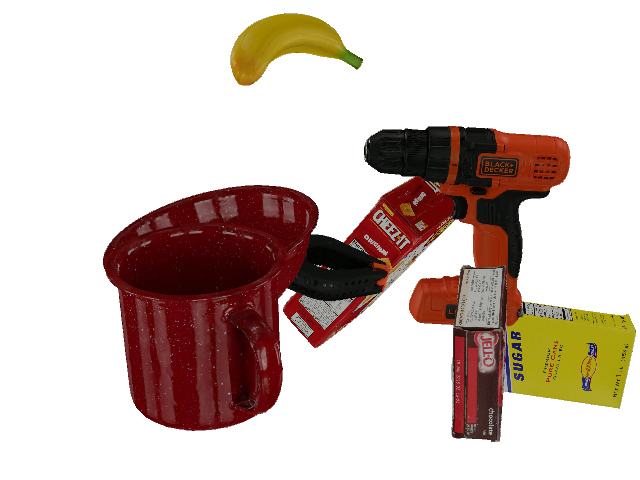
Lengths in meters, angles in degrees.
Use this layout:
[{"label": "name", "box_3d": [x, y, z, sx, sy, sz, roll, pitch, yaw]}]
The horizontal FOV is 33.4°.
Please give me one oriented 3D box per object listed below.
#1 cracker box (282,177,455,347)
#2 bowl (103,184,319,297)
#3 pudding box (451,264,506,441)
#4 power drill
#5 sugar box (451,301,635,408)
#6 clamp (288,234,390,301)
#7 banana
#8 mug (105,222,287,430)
[{"label": "cracker box", "box_3d": [0.068, 0.016, 1.277, 0.214, 0.072, 0.163, -49, -9, 34]}, {"label": "bowl", "box_3d": [-0.075, 0.016, 0.791, 0.162, 0.055, 0.162, -11, 25, 5]}, {"label": "pudding box", "box_3d": [0.117, 0.079, 0.783, 0.039, 0.090, 0.113, 2, 22, 8]}, {"label": "power drill", "box_3d": [0.127, -0.014, 0.983, 0.184, 0.188, 0.057, 4, 26, 0]}, {"label": "sugar box", "box_3d": [0.228, 0.114, 1.109, 0.176, 0.093, 0.048, 6, 21, 4]}, {"label": "clamp", "box_3d": [-0.035, 0.025, 1.063, 0.210, 0.036, 0.164, 14, 31, -3]}, {"label": "banana", "box_3d": [-0.031, -0.180, 0.985, 0.070, 0.037, 0.197, 38, 32, 20]}, {"label": "mug", "box_3d": [-0.055, 0.049, 0.553, 0.093, 0.081, 0.117, -18, 29, -33]}]
